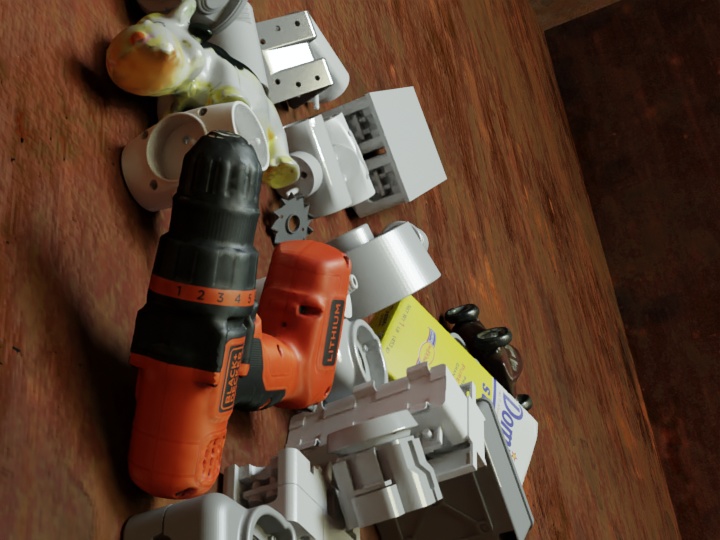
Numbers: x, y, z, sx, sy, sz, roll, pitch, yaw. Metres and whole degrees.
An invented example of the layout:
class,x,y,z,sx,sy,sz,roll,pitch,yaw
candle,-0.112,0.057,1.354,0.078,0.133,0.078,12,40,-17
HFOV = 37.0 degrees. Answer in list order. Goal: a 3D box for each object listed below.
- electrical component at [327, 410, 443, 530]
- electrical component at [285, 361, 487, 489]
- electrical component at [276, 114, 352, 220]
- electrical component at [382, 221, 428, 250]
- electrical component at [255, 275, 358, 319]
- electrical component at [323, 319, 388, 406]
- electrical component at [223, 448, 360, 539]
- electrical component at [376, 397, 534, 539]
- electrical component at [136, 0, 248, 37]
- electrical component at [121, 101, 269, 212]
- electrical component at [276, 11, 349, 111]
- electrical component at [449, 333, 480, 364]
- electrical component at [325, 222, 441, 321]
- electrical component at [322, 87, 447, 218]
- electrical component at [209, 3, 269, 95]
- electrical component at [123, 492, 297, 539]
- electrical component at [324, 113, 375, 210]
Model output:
class,x,y,z,sx,sy,sz,roll,pitch,yaw
electrical component,0.013,0.119,0.646,0.078,0.058,0.057,16,55,-72
electrical component,0.016,0.112,0.720,0.063,0.121,0.078,57,22,-29
electrical component,-0.045,-0.078,0.859,0.079,0.043,0.077,-41,114,-62
electrical component,0.047,-0.026,1.082,0.065,0.044,0.044,-4,76,-76
electrical component,-0.040,0.020,0.715,0.043,0.081,0.043,-18,90,-72
electrical component,-0.018,0.070,0.763,0.095,0.059,0.053,49,28,-49
electrical component,-0.039,0.155,0.631,0.089,0.050,0.055,54,24,-42
electrical component,0.063,0.166,0.826,0.108,0.109,0.056,70,21,-3
electrical component,-0.116,-0.199,0.720,0.051,0.080,0.080,18,55,-61
electrical component,-0.094,-0.050,0.634,0.044,0.077,0.079,25,50,-66
electrical component,-0.044,-0.177,0.960,0.077,0.043,0.079,51,27,-47
electrical component,0.087,0.112,1.025,0.108,0.060,0.108,-19,90,-72
electrical component,0.000,0.000,0.818,0.060,0.108,0.108,64,18,-2
electrical component,0.024,-0.120,1.075,0.105,0.060,0.186,69,18,-5
electrical component,-0.096,-0.164,0.798,0.043,0.043,0.081,31,44,-63
electrical component,-0.067,0.152,0.538,0.095,0.059,0.053,50,28,-48
electrical component,-0.019,-0.091,0.929,0.079,0.044,0.077,-109,176,-77
